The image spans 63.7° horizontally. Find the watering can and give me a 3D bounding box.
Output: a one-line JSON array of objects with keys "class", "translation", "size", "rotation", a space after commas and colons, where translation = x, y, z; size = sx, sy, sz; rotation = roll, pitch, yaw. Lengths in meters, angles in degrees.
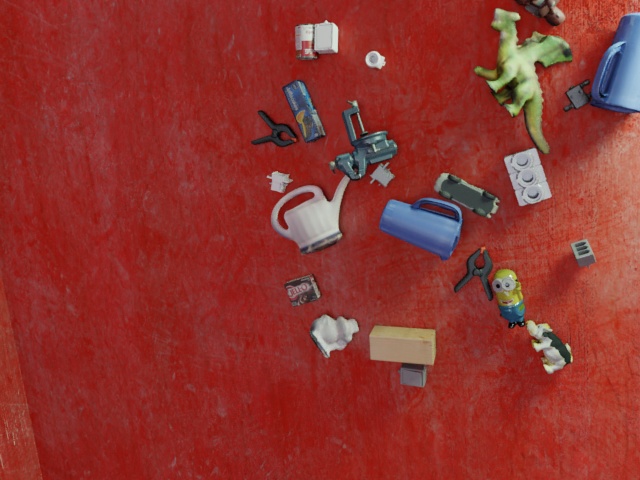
[{"class": "watering can", "translation": [0.005, -0.087, 1.722], "size": [0.346, 0.105, 0.224], "rotation": [-24, 92, 13]}]

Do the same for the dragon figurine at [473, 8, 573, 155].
[{"class": "dragon figurine", "translation": [0.595, -0.465, 1.441], "size": [0.241, 0.123, 0.409], "rotation": [-40, 95, 14]}]

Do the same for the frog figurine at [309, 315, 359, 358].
[{"class": "frog figurine", "translation": [0.049, 0.318, 1.801], "size": [0.160, 0.121, 0.138], "rotation": [-34, 79, -13]}]
